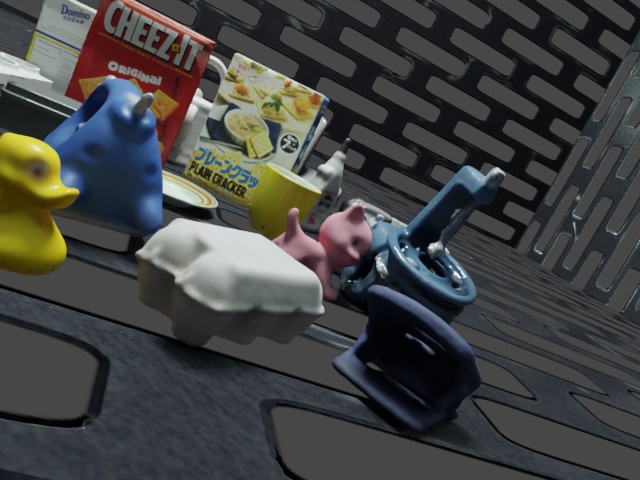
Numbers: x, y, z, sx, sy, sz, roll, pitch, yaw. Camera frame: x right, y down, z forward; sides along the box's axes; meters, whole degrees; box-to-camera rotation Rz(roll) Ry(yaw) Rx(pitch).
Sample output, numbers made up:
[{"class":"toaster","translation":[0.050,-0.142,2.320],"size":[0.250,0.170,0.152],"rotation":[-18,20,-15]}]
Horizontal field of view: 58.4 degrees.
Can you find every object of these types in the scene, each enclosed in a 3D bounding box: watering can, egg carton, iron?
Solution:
[{"class":"watering can","translation":[-0.233,-0.238,1.020],"size":[0.101,0.194,0.172],"rotation":[16,15,-42]},{"class":"egg carton","translation":[-0.069,0.036,0.466],"size":[0.107,0.069,0.151],"rotation":[34,13,34]},{"class":"iron","translation":[-0.220,-0.104,0.575],"size":[0.119,0.141,0.257],"rotation":[18,14,-35]}]

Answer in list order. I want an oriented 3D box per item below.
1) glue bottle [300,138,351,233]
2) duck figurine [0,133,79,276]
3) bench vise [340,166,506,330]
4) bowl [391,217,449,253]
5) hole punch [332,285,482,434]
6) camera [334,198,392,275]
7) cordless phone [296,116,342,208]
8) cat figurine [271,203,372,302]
[{"class":"glue bottle","translation":[0.011,-0.096,0.983],"size":[0.037,0.173,0.078],"rotation":[33,13,29]},{"class":"duck figurine","translation":[-0.219,-0.034,0.402],"size":[0.104,0.086,0.077],"rotation":[26,11,-1]},{"class":"bench vise","translation":[0.111,-0.003,0.665],"size":[0.122,0.220,0.206],"rotation":[14,17,-48]},{"class":"bowl","translation":[0.144,0.014,1.039],"size":[0.167,0.075,0.167],"rotation":[26,11,-5]},{"class":"hole punch","translation":[0.081,0.094,0.487],"size":[0.108,0.091,0.101],"rotation":[33,13,32]},{"class":"camera","translation":[0.081,0.006,0.863],"size":[0.137,0.101,0.143],"rotation":[25,11,-5]},{"class":"cordless phone","translation":[-0.016,-0.138,1.082],"size":[0.147,0.185,0.094],"rotation":[30,12,19]},{"class":"cat figurine","translation":[0.006,0.002,0.667],"size":[0.128,0.118,0.067],"rotation":[20,13,-31]}]
